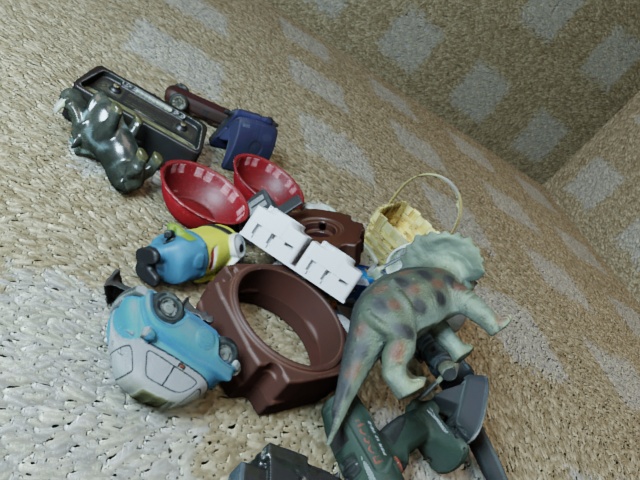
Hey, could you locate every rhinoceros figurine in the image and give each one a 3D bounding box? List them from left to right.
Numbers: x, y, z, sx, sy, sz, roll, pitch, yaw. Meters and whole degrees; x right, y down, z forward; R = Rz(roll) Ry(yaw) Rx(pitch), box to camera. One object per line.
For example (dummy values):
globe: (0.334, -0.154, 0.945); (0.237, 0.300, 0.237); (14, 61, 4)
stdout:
rhinoceros figurine: (-0.333, -0.160, 0.842); (0.190, 0.112, 0.073); (54, 11, 3)

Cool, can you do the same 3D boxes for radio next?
radio: (-0.320, -0.211, 0.961); (0.229, 0.073, 0.131); (30, 29, -19)

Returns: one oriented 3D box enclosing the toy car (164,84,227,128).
toy car: (-0.245, -0.281, 1.185); (0.202, 0.053, 0.089); (21, 22, -24)

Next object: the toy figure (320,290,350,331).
toy figure: (0.012, 0.129, 0.873); (0.155, 0.058, 0.064); (51, 18, 25)

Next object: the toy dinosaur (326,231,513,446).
toy dinosaur: (0.124, 0.106, 0.766); (0.405, 0.131, 0.192); (-20, 62, -36)

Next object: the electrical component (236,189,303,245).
electrical component: (-0.091, -0.050, 0.941); (0.047, 0.119, 0.075); (54, 8, -38)

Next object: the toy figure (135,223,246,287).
toy figure: (-0.184, 0.017, 0.777); (0.089, 0.082, 0.180); (46, 31, 23)

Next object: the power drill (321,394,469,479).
power drill: (0.112, 0.302, 0.722); (0.207, 0.086, 0.232); (-3, 45, -43)

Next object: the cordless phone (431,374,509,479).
cordless phone: (0.246, 0.308, 0.817); (0.089, 0.146, 0.184); (-21, 65, -9)

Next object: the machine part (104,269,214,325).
machine part: (-0.202, 0.085, 0.668); (0.139, 0.084, 0.039); (28, 54, -4)

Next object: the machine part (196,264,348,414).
machine part: (-0.061, 0.128, 0.754); (0.201, 0.087, 0.201); (3, 44, -47)

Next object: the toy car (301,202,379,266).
toy car: (0.037, -0.007, 1.111); (0.202, 0.056, 0.073); (49, 29, 18)

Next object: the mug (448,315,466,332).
mug: (0.248, 0.131, 1.138); (0.107, 0.080, 0.110); (24, 35, -10)

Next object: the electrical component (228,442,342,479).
electrical component: (-0.037, 0.288, 0.571); (0.134, 0.058, 0.115); (28, 27, -22)

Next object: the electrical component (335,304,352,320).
electrical component: (0.048, 0.144, 0.931); (0.094, 0.021, 0.063); (19, 34, -35)

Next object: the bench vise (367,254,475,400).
bench vise: (0.162, 0.147, 0.940); (0.240, 0.129, 0.224); (52, 17, -13)

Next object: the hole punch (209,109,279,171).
hole punch: (-0.153, -0.202, 1.119); (0.142, 0.116, 0.092); (7, 49, -46)

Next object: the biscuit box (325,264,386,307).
biscuit box: (0.097, 0.093, 1.026); (0.202, 0.062, 0.059); (12, 38, -41)

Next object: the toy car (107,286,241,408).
toy car: (-0.176, 0.134, 0.603); (0.161, 0.109, 0.103); (42, 48, -19)

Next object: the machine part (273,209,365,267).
machine part: (-0.002, -0.003, 0.979); (0.179, 0.056, 0.179); (4, 26, -2)
